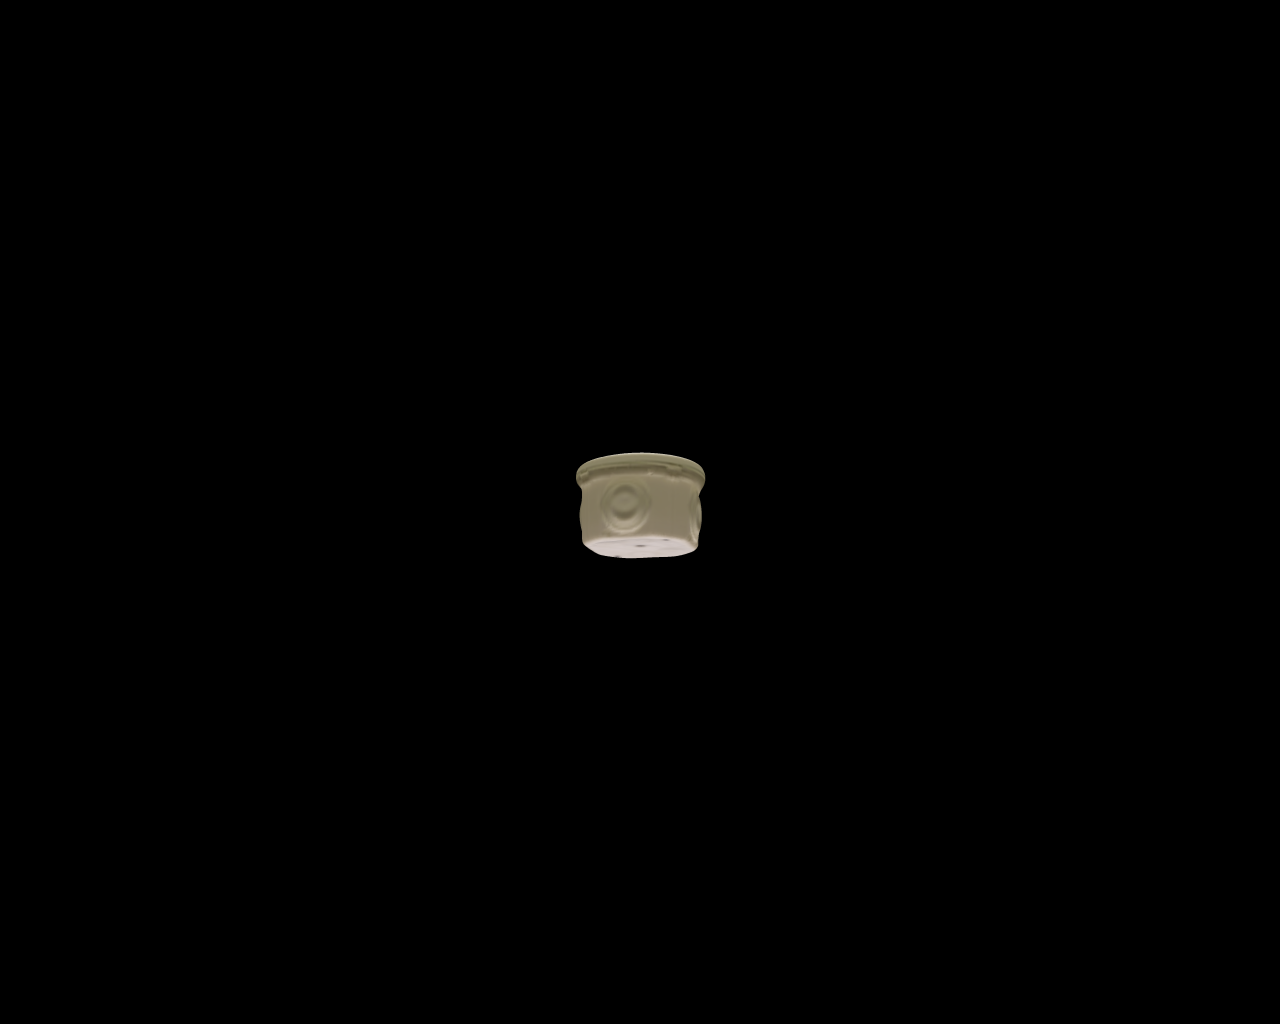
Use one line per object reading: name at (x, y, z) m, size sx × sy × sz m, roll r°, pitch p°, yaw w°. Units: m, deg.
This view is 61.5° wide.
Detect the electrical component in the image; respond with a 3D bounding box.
electrical component at (0.001, -0.003, 0.650) m, size 0.080 × 0.051 × 0.080 m, roll 0°, pitch -14°, yaw 0°
